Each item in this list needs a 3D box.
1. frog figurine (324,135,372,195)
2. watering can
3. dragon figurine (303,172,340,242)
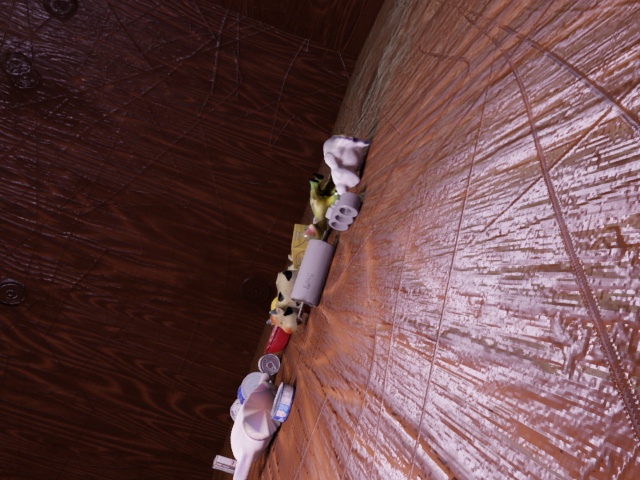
[{"bbox_3d":[0.064,-0.203,1.408,0.137,0.123,0.159,2,-79,-61],"label":"frog figurine"},{"bbox_3d":[-0.161,0.451,1.356,0.356,0.104,0.219,-78,10,-50],"label":"watering can"},{"bbox_3d":[0.005,-0.086,1.704,0.415,0.122,0.240,-57,-20,-74],"label":"dragon figurine"}]
